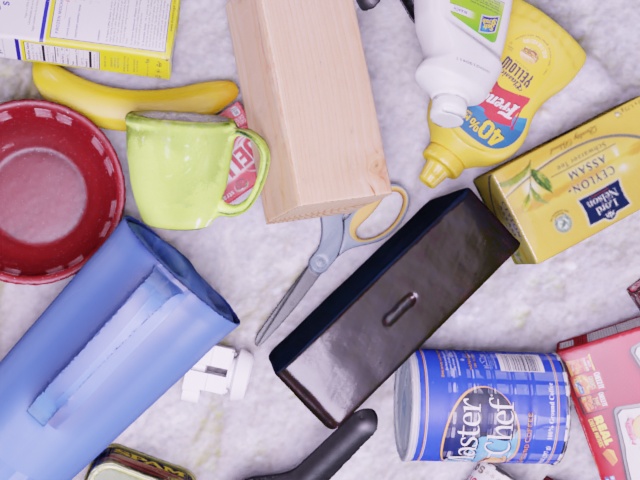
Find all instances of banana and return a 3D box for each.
[{"bbox_3d":[-0.175,-0.132,0.966,0.197,0.037,0.069,12,87,-8],"label":"banana"}]

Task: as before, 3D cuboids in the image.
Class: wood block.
[{"bbox_3d":[-0.012,-0.127,0.945,0.090,0.090,0.206,-9,84,-24],"label":"wood block"}]

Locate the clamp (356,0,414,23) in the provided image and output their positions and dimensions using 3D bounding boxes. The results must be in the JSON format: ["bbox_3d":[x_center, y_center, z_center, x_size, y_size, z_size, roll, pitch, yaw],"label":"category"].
[{"bbox_3d":[0.057,-0.276,0.990,0.039,0.120,0.171,-18,74,27],"label":"clamp"}]

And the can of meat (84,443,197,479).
[{"bbox_3d":[-0.158,0.223,0.933,0.102,0.084,0.057,22,86,-7],"label":"can of meat"}]

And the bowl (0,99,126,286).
[{"bbox_3d":[-0.252,-0.040,0.942,0.162,0.055,0.162,0,88,-8],"label":"bowl"}]

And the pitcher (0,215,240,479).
[{"bbox_3d":[-0.194,0.107,0.893,0.243,0.145,0.149,-46,138,1],"label":"pitcher"}]

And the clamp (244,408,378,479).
[{"bbox_3d":[-0.016,0.238,0.956,0.210,0.036,0.164,-27,132,7],"label":"clamp"}]

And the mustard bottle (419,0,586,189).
[{"bbox_3d":[0.157,-0.127,1.003,0.096,0.058,0.191,39,84,-3],"label":"mustard bottle"}]

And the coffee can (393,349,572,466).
[{"bbox_3d":[0.143,0.150,0.964,0.140,0.103,0.103,2,88,-5],"label":"coffee can"}]

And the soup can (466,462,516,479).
[{"bbox_3d":[0.149,0.262,0.983,0.068,0.068,0.102,37,83,-6],"label":"soup can"}]

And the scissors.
[{"bbox_3d":[-0.007,0.001,0.996,0.201,0.016,0.096,-37,92,-8],"label":"scissors"}]

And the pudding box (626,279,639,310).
[{"bbox_3d":[0.370,0.054,1.038,0.113,0.039,0.090,-35,94,-5],"label":"pudding box"}]

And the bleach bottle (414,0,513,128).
[{"bbox_3d":[0.124,-0.221,0.963,0.102,0.068,0.251,16,70,-15],"label":"bleach bottle"}]

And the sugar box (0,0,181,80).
[{"bbox_3d":[-0.215,-0.201,0.949,0.176,0.048,0.093,6,68,-5],"label":"sugar box"}]

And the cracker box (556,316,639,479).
[{"bbox_3d":[0.345,0.142,0.981,0.214,0.072,0.164,-20,91,13],"label":"cracker box"}]

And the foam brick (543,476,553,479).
[{"bbox_3d":[0.238,0.267,1.004,0.078,0.053,0.051,35,84,-7],"label":"foam brick"}]

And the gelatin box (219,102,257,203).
[{"bbox_3d":[-0.090,-0.072,0.979,0.089,0.030,0.073,-35,93,-8],"label":"gelatin box"}]
